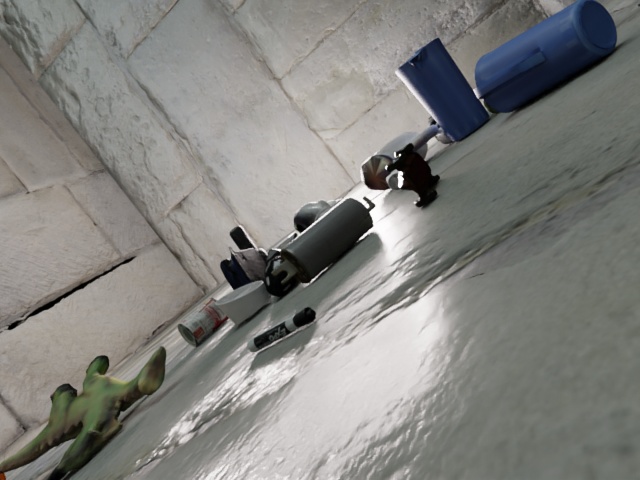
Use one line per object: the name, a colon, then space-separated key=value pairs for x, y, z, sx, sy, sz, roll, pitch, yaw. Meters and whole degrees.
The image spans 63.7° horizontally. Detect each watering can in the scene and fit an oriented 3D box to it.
watering can: x=0.203 y=-0.216 z=1.459 sx=0.227 sy=0.104 sz=0.343 roll=-39 pitch=2 yaw=-26

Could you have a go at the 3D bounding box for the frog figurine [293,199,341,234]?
frog figurine: x=0.004 y=-0.074 z=1.470 sx=0.162 sy=0.123 sz=0.134 roll=-52 pitch=-10 yaw=-26

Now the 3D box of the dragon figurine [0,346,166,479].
dragon figurine: x=-0.422 y=0.326 z=0.894 sx=0.412 sy=0.121 sz=0.243 roll=-41 pitch=13 yaw=-7
